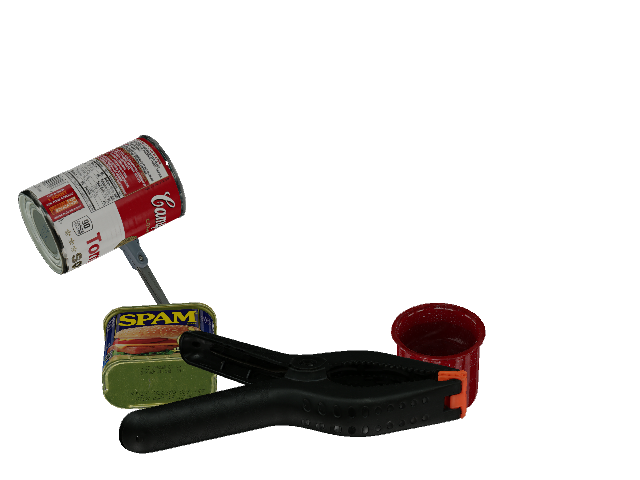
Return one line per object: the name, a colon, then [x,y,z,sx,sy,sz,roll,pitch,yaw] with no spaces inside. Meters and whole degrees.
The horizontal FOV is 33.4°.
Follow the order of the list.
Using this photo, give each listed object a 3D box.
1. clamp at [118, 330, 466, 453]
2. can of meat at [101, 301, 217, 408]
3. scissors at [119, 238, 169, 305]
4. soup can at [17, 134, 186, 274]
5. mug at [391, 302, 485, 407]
clamp: [-0.013,0.092,0.690,0.210,0.036,0.164,-1,15,-1]
can of meat: [-0.140,0.101,0.932,0.102,0.057,0.084,-3,28,-6]
scissors: [-0.198,0.005,1.177,0.016,0.201,0.096,-27,20,33]
soup can: [-0.159,-0.027,0.778,0.102,0.068,0.069,-29,13,-25]
mug: [0.126,0.117,1.084,0.093,0.081,0.117,20,39,33]
